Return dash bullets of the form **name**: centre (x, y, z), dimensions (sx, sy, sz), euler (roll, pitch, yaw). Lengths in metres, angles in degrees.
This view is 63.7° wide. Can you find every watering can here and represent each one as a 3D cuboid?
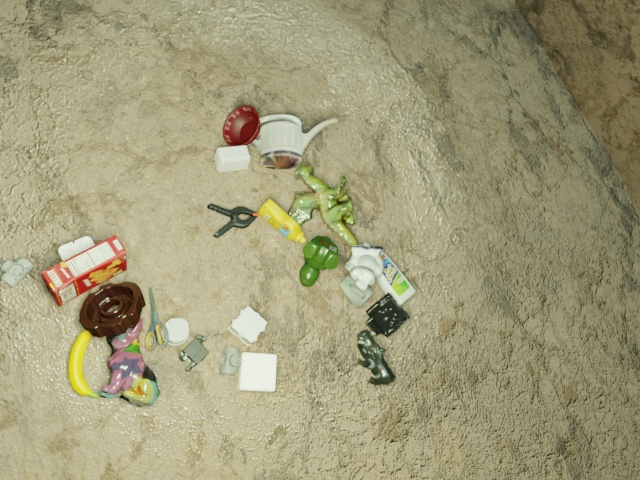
- **watering can**: centre (-0.101, -0.370, 1.901), dimensions (0.348, 0.228, 0.102), euler (-2, -24, -2)

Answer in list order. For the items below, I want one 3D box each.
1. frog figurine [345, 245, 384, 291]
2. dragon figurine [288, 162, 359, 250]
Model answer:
- **frog figurine**: centre (0.154, 0.105, 1.770), dimensions (0.137, 0.162, 0.121), euler (14, -27, -22)
- **dragon figurine**: centre (0.006, -0.094, 1.861), dimensions (0.243, 0.413, 0.121), euler (-11, -9, -7)
